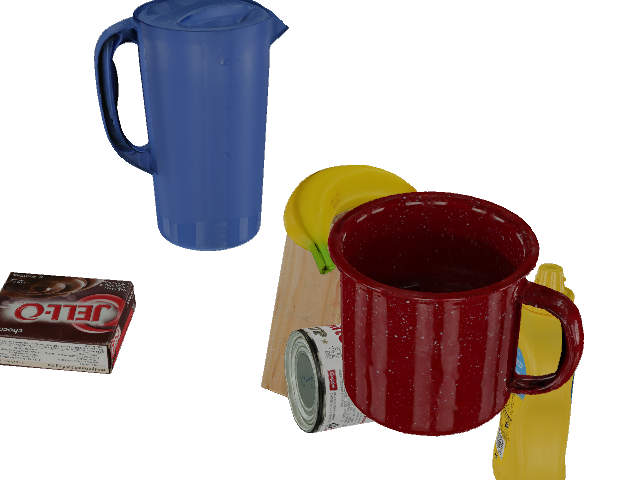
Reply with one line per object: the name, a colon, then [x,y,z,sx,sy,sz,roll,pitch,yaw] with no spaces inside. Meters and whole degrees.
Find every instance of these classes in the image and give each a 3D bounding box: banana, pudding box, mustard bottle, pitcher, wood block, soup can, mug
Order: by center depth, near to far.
mug: [0.061,0.037,0.486,0.117,0.081,0.093,12,33,22]
soup can: [0.034,0.086,0.691,0.102,0.068,0.069,-5,2,-20]
banana: [0.019,-0.028,0.854,0.037,0.069,0.197,-34,1,32]
mustard bottle: [0.177,0.111,0.866,0.058,0.192,0.096,2,19,2]
pudding box: [-0.222,0.069,0.909,0.113,0.039,0.090,2,32,3]
pitcher: [-0.124,-0.115,1.064,0.149,0.243,0.144,14,29,23]
wood block: [0.008,0.071,1.186,0.090,0.206,0.090,18,17,25]
